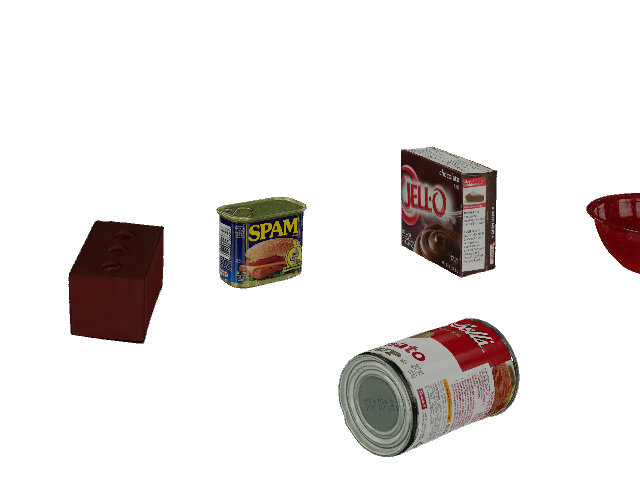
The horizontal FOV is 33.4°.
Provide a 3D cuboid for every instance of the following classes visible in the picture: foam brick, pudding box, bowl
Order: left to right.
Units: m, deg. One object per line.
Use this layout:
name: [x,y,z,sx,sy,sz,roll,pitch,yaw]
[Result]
foam brick: [-0.142,0.028,0.751,0.053,0.051,0.078,6,29,-1]
pudding box: [0.108,-0.027,0.921,0.039,0.090,0.114,-10,18,-23]
bowl: [0.342,-0.002,1.049,0.162,0.055,0.162,0,17,0]

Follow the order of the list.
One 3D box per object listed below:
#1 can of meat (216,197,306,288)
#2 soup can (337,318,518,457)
can of meat: [-0.067,0.002,1.214,0.101,0.084,0.058,-11,22,-36]
soup can: [0.070,0.094,0.687,0.102,0.068,0.069,-12,8,-41]
